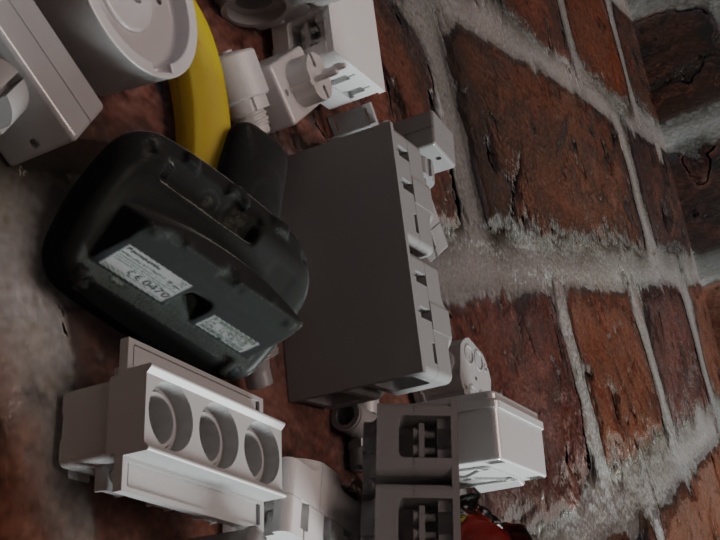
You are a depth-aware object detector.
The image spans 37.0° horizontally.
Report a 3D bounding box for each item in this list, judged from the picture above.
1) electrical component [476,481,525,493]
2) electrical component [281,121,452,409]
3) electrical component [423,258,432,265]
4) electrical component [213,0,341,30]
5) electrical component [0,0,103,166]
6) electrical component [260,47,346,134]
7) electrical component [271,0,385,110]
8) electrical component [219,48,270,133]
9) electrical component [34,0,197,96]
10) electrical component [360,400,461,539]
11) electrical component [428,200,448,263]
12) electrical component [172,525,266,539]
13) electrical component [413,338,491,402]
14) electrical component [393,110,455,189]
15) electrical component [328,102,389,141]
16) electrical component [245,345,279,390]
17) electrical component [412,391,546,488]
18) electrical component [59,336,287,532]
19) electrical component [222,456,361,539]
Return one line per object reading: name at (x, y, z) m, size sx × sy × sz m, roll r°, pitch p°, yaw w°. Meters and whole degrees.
electrical component at (0.119, 0.161, 1.011) m, size 0.076 × 0.047 × 0.065 m, roll 49°, pitch 35°, yaw -42°
electrical component at (0.000, 0.000, 0.791) m, size 0.060 × 0.105 × 0.186 m, roll 26°, pitch 53°, yaw -58°
electrical component at (0.018, 0.018, 0.865) m, size 0.043 × 0.081 × 0.043 m, roll 165°, pitch -90°, yaw -71°
electrical component at (-0.081, -0.239, 0.764) m, size 0.186 × 0.105 × 0.060 m, roll 20°, pitch 58°, yaw -60°
electrical component at (-0.182, -0.091, 0.536) m, size 0.083 × 0.047 × 0.075 m, roll 60°, pitch 29°, yaw -27°
electrical component at (-0.047, -0.140, 0.810) m, size 0.047 × 0.077 × 0.065 m, roll 66°, pitch 26°, yaw -17°
electrical component at (-0.035, -0.221, 0.900) m, size 0.089 × 0.062 × 0.150 m, roll 25°, pitch 54°, yaw -58°
electrical component at (-0.084, -0.122, 0.766) m, size 0.040 × 0.040 × 0.078 m, roll -40°, pitch 112°, yaw -63°
electrical component at (-0.151, -0.153, 0.622) m, size 0.108 × 0.060 × 0.108 m, roll 42°, pitch 40°, yaw -49°
electrical component at (0.033, 0.177, 0.734) m, size 0.186 × 0.060 × 0.105 m, roll 87°, pitch 4°, yaw -57°
electrical component at (0.034, -0.032, 0.941) m, size 0.095 × 0.054 × 0.059 m, roll -38°, pitch 110°, yaw -63°
electrical component at (-0.068, 0.197, 0.588) m, size 0.096 × 0.062 × 0.061 m, roll 61°, pitch 28°, yaw -27°
electrical component at (0.081, 0.102, 0.964) m, size 0.080 × 0.051 × 0.080 m, roll 41°, pitch 41°, yaw -49°
electrical component at (0.050, -0.097, 0.997) m, size 0.047 × 0.066 × 0.076 m, roll 39°, pitch 42°, yaw -51°
electrical component at (0.008, -0.104, 0.944) m, size 0.081 × 0.042 × 0.064 m, roll 71°, pitch 22°, yaw -8°
electrical component at (-0.071, 0.045, 0.692) m, size 0.048 × 0.048 × 0.062 m, roll -30°, pitch 109°, yaw -64°
electrical component at (0.083, 0.143, 0.877) m, size 0.109 × 0.109 × 0.056 m, roll 31°, pitch 51°, yaw -56°
electrical component at (-0.099, 0.094, 0.581) m, size 0.121 × 0.063 × 0.078 m, roll 36°, pitch 44°, yaw -53°
electrical component at (-0.041, 0.155, 0.680) m, size 0.089 × 0.050 × 0.055 m, roll 46°, pitch 37°, yaw -46°
